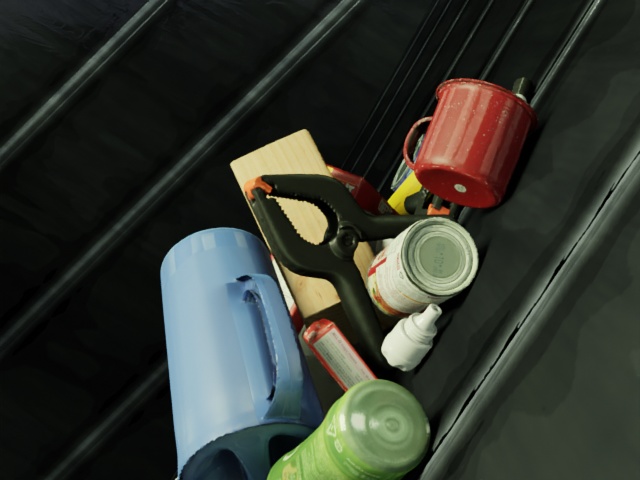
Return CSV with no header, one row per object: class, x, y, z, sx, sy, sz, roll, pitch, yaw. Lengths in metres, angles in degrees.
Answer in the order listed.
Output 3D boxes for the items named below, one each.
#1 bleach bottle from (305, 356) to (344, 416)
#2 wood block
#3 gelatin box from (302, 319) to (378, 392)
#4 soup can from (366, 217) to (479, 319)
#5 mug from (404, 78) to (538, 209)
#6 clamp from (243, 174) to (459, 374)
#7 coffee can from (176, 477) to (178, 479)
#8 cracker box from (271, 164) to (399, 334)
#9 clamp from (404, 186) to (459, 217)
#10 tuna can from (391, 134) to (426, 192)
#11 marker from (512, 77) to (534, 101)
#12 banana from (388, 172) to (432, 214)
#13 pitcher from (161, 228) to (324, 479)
bleach bottle,-0.069,0.212,1.080,0.251,0.068,0.102,-38,37,43
wood block,-0.007,0.001,1.080,0.090,0.206,0.091,-25,-33,-3
gelatin box,0.023,0.111,0.929,0.030,0.089,0.073,-39,3,-5
soup can,0.085,0.025,0.902,0.068,0.068,0.102,-63,5,-19
mug,0.121,-0.081,0.924,0.117,0.093,0.081,9,69,40
clamp,0.019,0.013,0.956,0.036,0.209,0.164,-17,50,63
coffee can,-0.143,0.345,1.266,0.103,0.103,0.140,-60,5,13
cracker box,0.005,0.040,1.226,0.213,0.072,0.164,-63,-30,-7
clamp,0.130,-0.061,1.124,0.171,0.039,0.120,-96,29,-73
tuna can,0.127,-0.095,1.390,0.086,0.033,0.086,-61,4,7
marker,0.179,-0.110,0.998,0.020,0.020,0.121,-56,7,53
banana,0.111,-0.051,1.315,0.069,0.037,0.198,-43,-5,-33
pitcher,-0.072,0.100,0.950,0.149,0.145,0.243,-27,48,12
